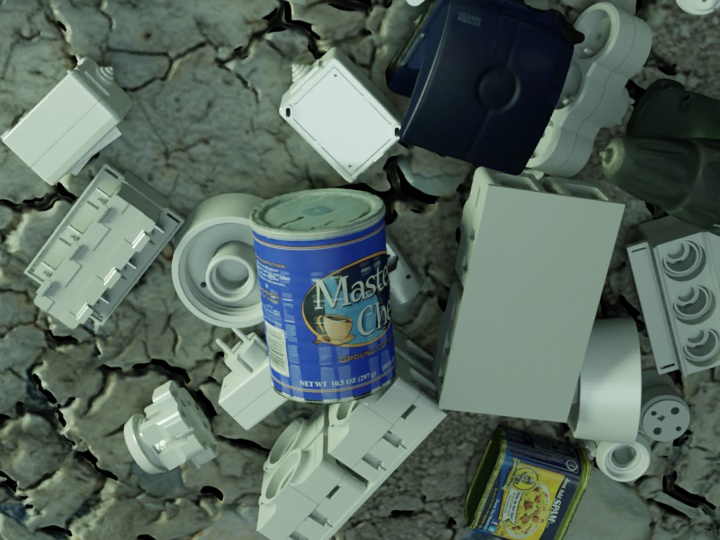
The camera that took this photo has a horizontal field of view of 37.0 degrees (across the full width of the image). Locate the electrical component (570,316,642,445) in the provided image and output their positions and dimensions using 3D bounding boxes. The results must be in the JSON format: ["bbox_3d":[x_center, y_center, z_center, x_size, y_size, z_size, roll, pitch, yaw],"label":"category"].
[{"bbox_3d":[0.199,0.093,0.910,0.060,0.108,0.108,0,112,6],"label":"electrical component"}]

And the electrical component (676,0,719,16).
[{"bbox_3d":[0.256,-0.211,0.806,0.040,0.078,0.040,6,118,11],"label":"electrical component"}]

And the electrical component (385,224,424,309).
[{"bbox_3d":[0.000,0.000,0.902,0.079,0.043,0.077,-31,109,12],"label":"electrical component"}]

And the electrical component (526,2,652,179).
[{"bbox_3d":[0.186,-0.135,0.847,0.074,0.052,0.138,14,113,-33],"label":"electrical component"}]

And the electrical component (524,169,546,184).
[{"bbox_3d":[0.137,-0.049,0.883,0.045,0.045,0.055,-15,111,5],"label":"electrical component"}]

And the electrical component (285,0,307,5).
[{"bbox_3d":[-0.055,-0.232,0.808,0.066,0.048,0.055,13,103,-6],"label":"electrical component"}]

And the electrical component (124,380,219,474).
[{"bbox_3d":[-0.170,0.144,0.951,0.057,0.058,0.078,-29,109,7],"label":"electrical component"}]

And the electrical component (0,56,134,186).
[{"bbox_3d":[-0.220,-0.119,0.842,0.096,0.061,0.061,-40,107,14],"label":"electrical component"}]

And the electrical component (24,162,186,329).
[{"bbox_3d":[-0.213,-0.015,0.883,0.079,0.063,0.121,37,107,-14],"label":"electrical component"}]

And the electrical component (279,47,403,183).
[{"bbox_3d":[-0.018,-0.128,0.841,0.062,0.061,0.096,-42,107,15],"label":"electrical component"}]

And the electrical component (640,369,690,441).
[{"bbox_3d":[0.262,0.119,0.946,0.045,0.055,0.045,0,112,-1],"label":"electrical component"}]

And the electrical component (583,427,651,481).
[{"bbox_3d":[0.231,0.156,0.961,0.066,0.055,0.048,23,110,-10],"label":"electrical component"}]

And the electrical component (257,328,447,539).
[{"bbox_3d":[-0.013,0.146,0.927,0.060,0.105,0.186,37,107,-14],"label":"electrical component"}]

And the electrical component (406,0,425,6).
[{"bbox_3d":[0.059,-0.245,0.798,0.089,0.055,0.050,-36,108,13],"label":"electrical component"}]

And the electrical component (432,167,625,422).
[{"bbox_3d":[0.127,0.019,0.850,0.105,0.060,0.186,7,111,-8],"label":"electrical component"}]

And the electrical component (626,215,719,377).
[{"bbox_3d":[0.272,0.018,0.902,0.079,0.063,0.121,-17,111,6],"label":"electrical component"}]

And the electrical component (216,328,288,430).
[{"bbox_3d":[-0.091,0.080,0.931,0.083,0.047,0.075,-39,107,14],"label":"electrical component"}]

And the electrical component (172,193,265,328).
[{"bbox_3d":[-0.104,-0.004,0.890,0.108,0.060,0.108,0,112,-1],"label":"electrical component"}]
